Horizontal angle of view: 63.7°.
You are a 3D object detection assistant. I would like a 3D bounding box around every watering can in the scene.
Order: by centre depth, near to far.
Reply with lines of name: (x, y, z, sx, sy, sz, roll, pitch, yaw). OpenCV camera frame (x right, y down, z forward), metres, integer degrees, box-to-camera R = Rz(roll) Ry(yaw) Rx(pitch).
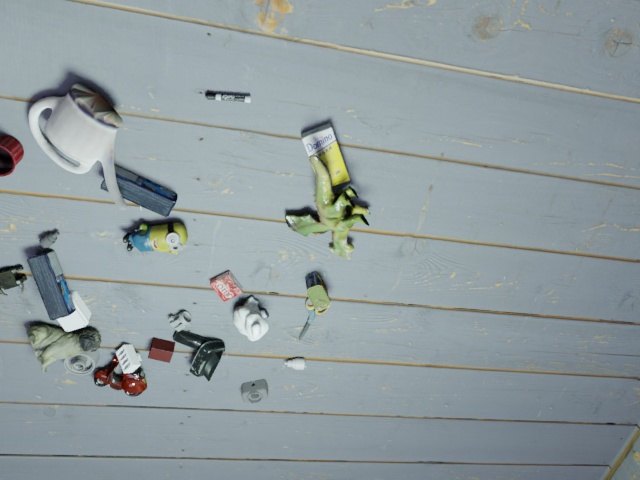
watering can: (-0.596, -0.255, 1.348, 0.346, 0.105, 0.222, 41, 109, -8)

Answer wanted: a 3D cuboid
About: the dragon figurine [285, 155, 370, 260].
dragon figurine: (0.005, -0.078, 1.540, 0.241, 0.125, 0.404, -26, 128, 23)

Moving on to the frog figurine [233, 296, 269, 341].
frog figurine: (-0.226, 0.279, 1.689, 0.123, 0.163, 0.134, -10, 121, 0)
